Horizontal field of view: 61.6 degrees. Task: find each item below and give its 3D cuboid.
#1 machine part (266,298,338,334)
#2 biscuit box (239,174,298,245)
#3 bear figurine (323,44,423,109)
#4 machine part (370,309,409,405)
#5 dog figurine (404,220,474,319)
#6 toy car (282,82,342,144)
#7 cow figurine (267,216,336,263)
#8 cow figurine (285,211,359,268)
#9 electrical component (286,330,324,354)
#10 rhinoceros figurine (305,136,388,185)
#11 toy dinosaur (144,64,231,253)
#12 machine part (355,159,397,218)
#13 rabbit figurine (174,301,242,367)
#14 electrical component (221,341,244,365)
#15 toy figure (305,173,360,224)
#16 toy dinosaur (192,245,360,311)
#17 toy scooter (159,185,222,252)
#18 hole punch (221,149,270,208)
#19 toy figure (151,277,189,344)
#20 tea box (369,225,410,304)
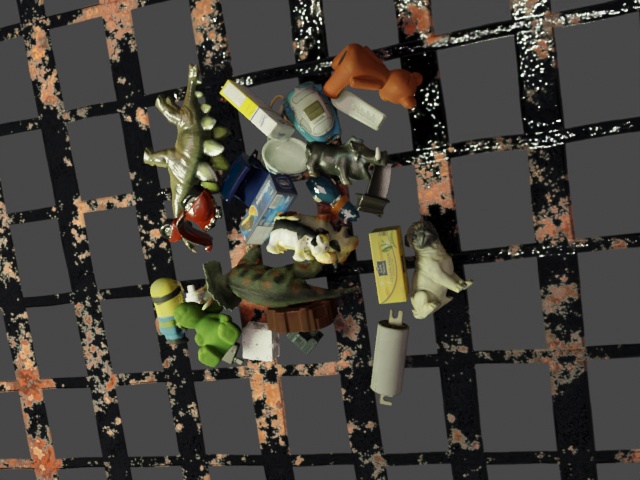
[{"bbox_3d":[-0.043,0.172,1.295,0.179,0.179,0.056,-8,98,14],"label":"machine part"},{"bbox_3d":[-0.127,-0.071,1.286,0.202,0.059,0.063,-52,48,41],"label":"biscuit box"},{"bbox_3d":[0.126,-0.362,1.228,0.196,0.132,0.120,23,66,-20],"label":"bear figurine"},{"bbox_3d":[0.170,0.285,1.307,0.079,0.079,0.243,8,100,12],"label":"machine part"},{"bbox_3d":[0.241,0.069,1.262,0.172,0.121,0.191,-40,73,11],"label":"dog figurine"},{"bbox_3d":[-0.019,-0.295,1.255,0.109,0.103,0.161,-32,89,2],"label":"toy car"},{"bbox_3d":[-0.036,0.000,1.244,0.168,0.068,0.098,13,95,17],"label":"cow figurine"},{"bbox_3d":[-0.003,-0.004,1.306,0.195,0.085,0.127,6,100,15],"label":"cow figurine"},{"bbox_3d":[-0.040,0.241,1.329,0.075,0.119,0.047,40,103,3],"label":"electrical component"},{"bbox_3d":[0.059,-0.182,1.231,0.190,0.073,0.112,7,96,7],"label":"rhinoceros figurine"},{"bbox_3d":[-0.333,-0.199,1.351,0.199,0.105,0.470,17,112,6],"label":"toy dinosaur"},{"bbox_3d":[0.134,-0.128,1.272,0.084,0.039,0.138,16,96,-14],"label":"machine part"},{"bbox_3d":[-0.285,0.207,1.362,0.170,0.159,0.121,38,103,-4],"label":"rabbit figurine"},{"bbox_3d":[-0.241,0.294,1.433,0.094,0.021,0.063,25,102,10],"label":"electrical component"},{"bbox_3d":[0.035,-0.101,1.299,0.154,0.058,0.064,43,111,0],"label":"toy figure"},{"bbox_3d":[-0.127,0.108,1.271,0.405,0.192,0.131,5,119,31],"label":"toy dinosaur"},{"bbox_3d":[-0.302,-0.042,1.332,0.135,0.075,0.184,38,117,-13],"label":"toy scooter"},{"bbox_3d":[-0.193,-0.149,1.314,0.116,0.092,0.142,45,112,36],"label":"hole punch"},{"bbox_3d":[-0.394,0.187,1.421,0.082,0.089,0.180,-6,94,8],"label":"toy figure"},{"bbox_3d":[0.166,0.056,1.268,0.068,0.098,0.169,-7,97,14],"label":"tea box"}]
